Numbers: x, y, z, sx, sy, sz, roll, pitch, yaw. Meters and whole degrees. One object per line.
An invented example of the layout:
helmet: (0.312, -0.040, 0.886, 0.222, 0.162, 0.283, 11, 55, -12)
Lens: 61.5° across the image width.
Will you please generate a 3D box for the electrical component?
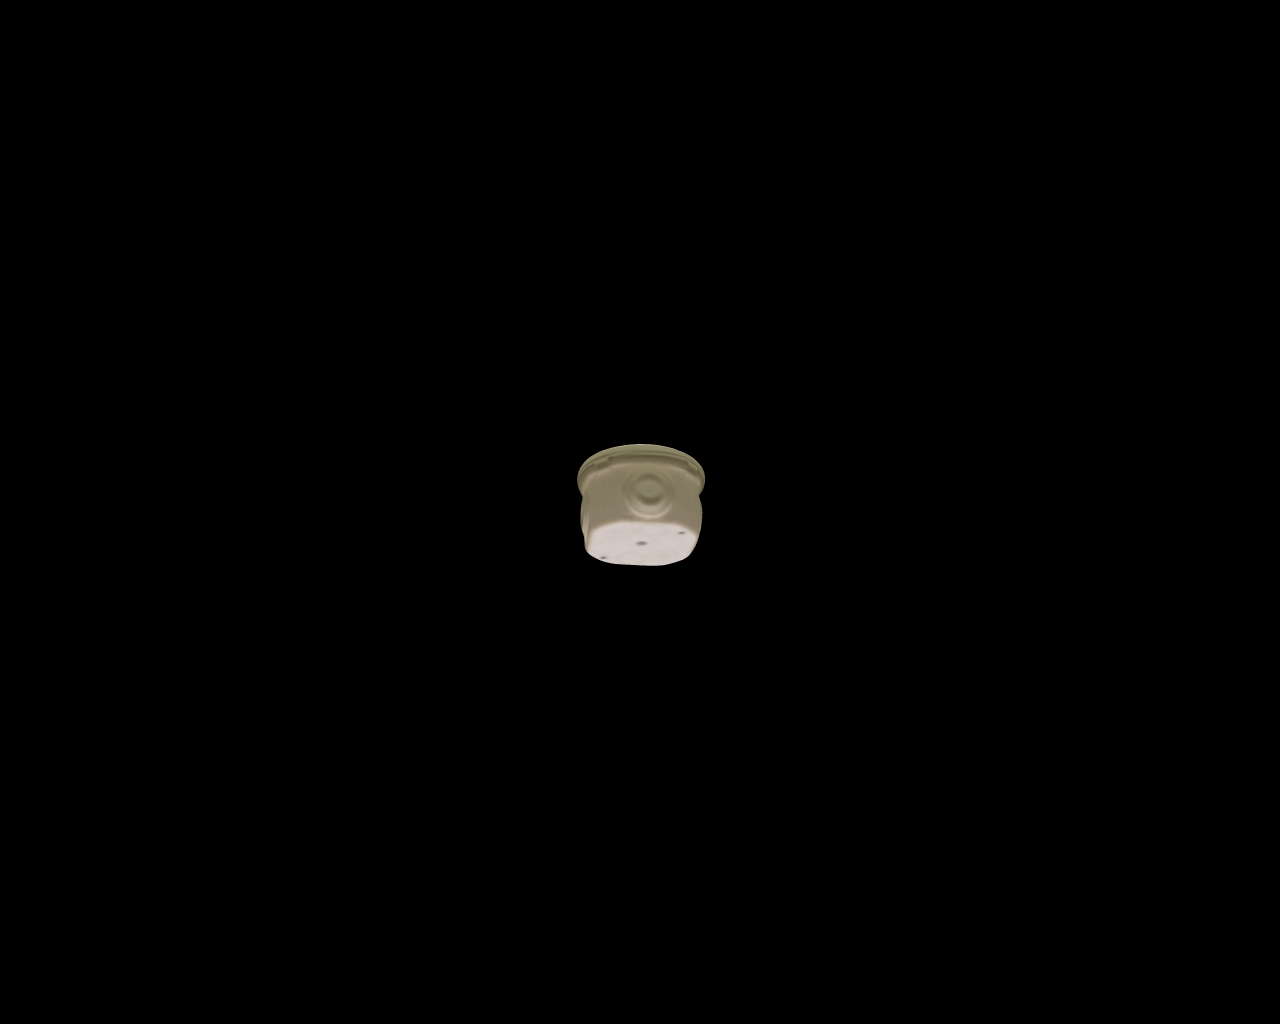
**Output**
electrical component: (0.001, -0.003, 0.650, 0.080, 0.051, 0.080, 0, -26, 0)
